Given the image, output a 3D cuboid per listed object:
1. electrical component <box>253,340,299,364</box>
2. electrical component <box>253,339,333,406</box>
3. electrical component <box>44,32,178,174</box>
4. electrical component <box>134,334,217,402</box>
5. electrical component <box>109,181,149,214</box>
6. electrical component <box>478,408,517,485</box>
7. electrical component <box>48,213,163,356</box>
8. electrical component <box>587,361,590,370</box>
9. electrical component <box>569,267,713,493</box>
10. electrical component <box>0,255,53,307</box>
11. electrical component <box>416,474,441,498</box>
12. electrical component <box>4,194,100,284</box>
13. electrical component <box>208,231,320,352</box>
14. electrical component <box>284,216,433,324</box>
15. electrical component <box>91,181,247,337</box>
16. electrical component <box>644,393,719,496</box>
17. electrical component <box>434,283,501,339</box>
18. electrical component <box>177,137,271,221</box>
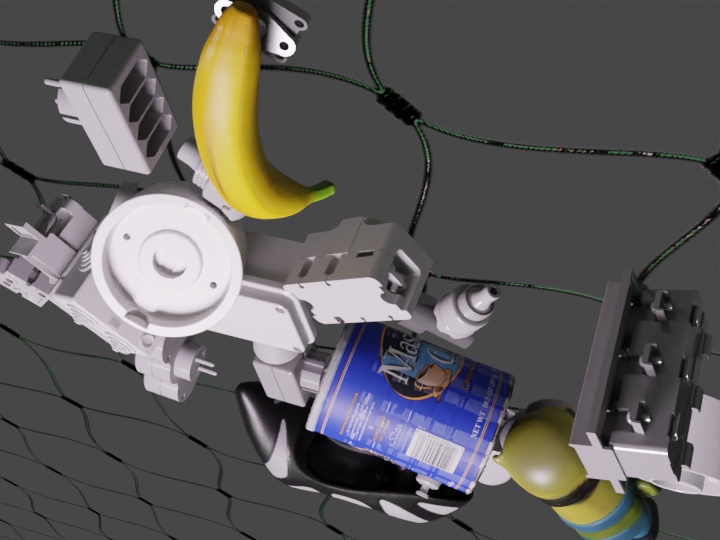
[{"bbox_3d":[-0.074,0.048,0.911,0.045,0.045,0.055,14,149,17],"label":"electrical component"},{"bbox_3d":[-0.046,0.088,0.956,0.077,0.047,0.065,14,150,17],"label":"electrical component"},{"bbox_3d":[-0.174,-0.113,0.713,0.076,0.047,0.083,13,150,19],"label":"electrical component"},{"bbox_3d":[-0.173,0.085,1.039,0.074,0.052,0.138,17,151,11],"label":"electrical component"},{"bbox_3d":[-0.166,-0.039,0.834,0.055,0.048,0.066,23,153,-13],"label":"electrical component"},{"bbox_3d":[0.137,0.160,0.947,0.079,0.043,0.077,15,149,9],"label":"electrical component"},{"bbox_3d":[-0.191,0.013,0.886,0.100,0.099,0.048,43,160,-31],"label":"electrical component"},{"bbox_3d":[0.196,0.076,0.766,0.065,0.044,0.044,33,150,-7],"label":"electrical component"},{"bbox_3d":[0.181,0.070,0.681,0.063,0.121,0.078,1,144,30],"label":"electrical component"},{"bbox_3d":[-0.289,-0.005,0.970,0.066,0.055,0.048,33,150,-18],"label":"electrical component"},{"bbox_3d":[0.072,0.170,0.981,0.040,0.078,0.040,24,166,6],"label":"electrical component"},{"bbox_3d":[-0.249,-0.025,0.897,0.042,0.063,0.081,12,153,52],"label":"electrical component"},{"bbox_3d":[-0.087,0.014,0.852,0.113,0.057,0.078,12,149,20],"label":"electrical component"},{"bbox_3d":[0.000,0.000,0.765,0.089,0.055,0.050,-6,140,42],"label":"electrical component"},{"bbox_3d":[-0.133,-0.013,0.780,0.108,0.060,0.108,2,112,4],"label":"electrical component"},{"bbox_3d":[0.248,0.135,0.826,0.099,0.064,0.099,15,163,5],"label":"electrical component"},{"bbox_3d":[0.080,0.026,0.772,0.035,0.035,0.061,31,148,-12],"label":"electrical component"},{"bbox_3d":[-0.095,-0.067,0.737,0.062,0.048,0.048,34,151,1],"label":"electrical component"}]
